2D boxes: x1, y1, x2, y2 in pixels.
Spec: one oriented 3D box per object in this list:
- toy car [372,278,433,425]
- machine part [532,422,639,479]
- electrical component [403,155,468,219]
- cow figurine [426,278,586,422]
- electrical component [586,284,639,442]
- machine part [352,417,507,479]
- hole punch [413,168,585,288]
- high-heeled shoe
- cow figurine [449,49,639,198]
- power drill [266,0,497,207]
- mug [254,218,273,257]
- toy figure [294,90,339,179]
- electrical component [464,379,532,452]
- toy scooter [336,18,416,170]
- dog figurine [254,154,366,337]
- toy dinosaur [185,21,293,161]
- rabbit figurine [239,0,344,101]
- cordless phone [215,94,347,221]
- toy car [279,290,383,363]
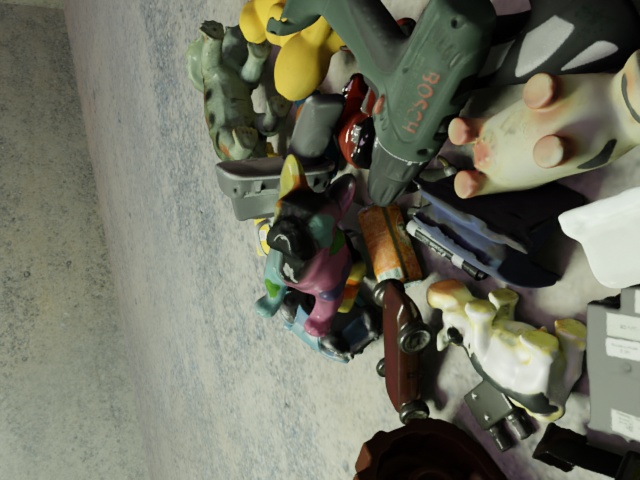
[{"bbox_3d":[0.100,0.131,0.628,0.089,0.053,0.201,-113,13,-52],"label":"toy car"},{"bbox_3d":[0.239,0.183,0.428,0.139,0.084,0.039,-7,65,67],"label":"machine part"},{"bbox_3d":[0.127,-0.055,0.591,0.102,0.045,0.078,18,110,56],"label":"electrical component"},{"bbox_3d":[0.173,0.101,0.533,0.168,0.068,0.098,29,126,54],"label":"cow figurine"},{"bbox_3d":[0.262,0.088,0.391,0.115,0.058,0.134,9,103,56],"label":"electrical component"},{"bbox_3d":[0.117,0.274,0.561,0.179,0.179,0.056,54,141,39],"label":"machine part"},{"bbox_3d":[0.157,-0.007,0.495,0.142,0.116,0.092,45,140,46],"label":"hole punch"},{"bbox_3d":[0.174,-0.150,0.504,0.145,0.086,0.248,40,157,8],"label":"high-heeled shoe"},{"bbox_3d":[0.202,-0.086,0.400,0.195,0.127,0.085,158,103,-66],"label":"cow figurine"},{"bbox_3d":[0.042,-0.160,0.508,0.207,0.086,0.232,52,146,13],"label":"power drill"},{"bbox_3d":[-0.045,-0.002,0.832,0.081,0.109,0.107,8,116,53],"label":"mug"},{"bbox_3d":[-0.008,-0.161,0.780,0.064,0.058,0.154,-25,70,51],"label":"toy figure"},{"bbox_3d":[0.182,0.171,0.569,0.094,0.021,0.063,62,143,29],"label":"electrical component"},{"bbox_3d":[0.059,-0.184,0.650,0.135,0.075,0.183,53,135,41],"label":"toy scooter"},{"bbox_3d":[-0.001,-0.002,0.644,0.109,0.191,0.219,24,127,19],"label":"dog figurine"},{"bbox_3d":[-0.134,-0.201,0.869,0.192,0.131,0.405,135,127,-65],"label":"toy dinosaur"},{"bbox_3d":[-0.016,-0.266,0.717,0.162,0.121,0.173,-21,56,36],"label":"rabbit figurine"},{"bbox_3d":[-0.046,-0.105,0.642,0.184,0.147,0.089,119,141,-61],"label":"cordless phone"},{"bbox_3d":[0.015,0.117,0.770,0.162,0.109,0.102,39,152,34],"label":"toy car"}]
